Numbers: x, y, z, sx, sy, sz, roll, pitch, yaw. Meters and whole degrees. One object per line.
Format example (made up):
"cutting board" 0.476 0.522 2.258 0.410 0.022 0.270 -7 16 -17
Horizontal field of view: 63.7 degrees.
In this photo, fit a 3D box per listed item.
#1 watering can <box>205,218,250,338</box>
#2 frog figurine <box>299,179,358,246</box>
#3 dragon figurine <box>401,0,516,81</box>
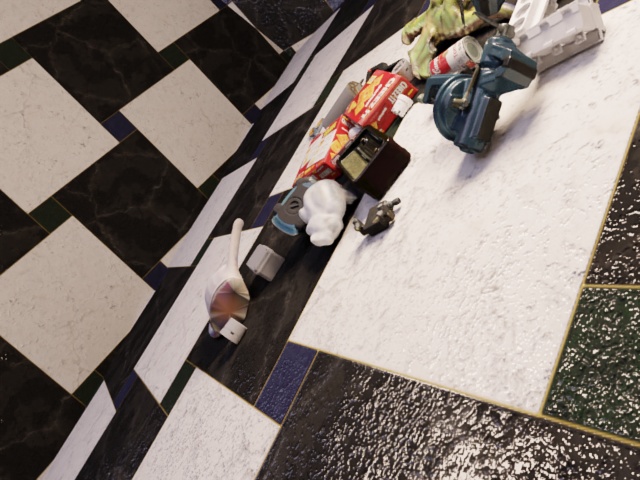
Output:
"watering can" -0.259 0.118 1.456 0.225 0.104 0.347 -157 80 -69
"frog figurine" 0.004 -0.060 1.201 0.137 0.121 0.163 -5 39 41
"dragon figurine" 0.313 -0.510 1.286 0.238 0.122 0.419 -65 28 26
